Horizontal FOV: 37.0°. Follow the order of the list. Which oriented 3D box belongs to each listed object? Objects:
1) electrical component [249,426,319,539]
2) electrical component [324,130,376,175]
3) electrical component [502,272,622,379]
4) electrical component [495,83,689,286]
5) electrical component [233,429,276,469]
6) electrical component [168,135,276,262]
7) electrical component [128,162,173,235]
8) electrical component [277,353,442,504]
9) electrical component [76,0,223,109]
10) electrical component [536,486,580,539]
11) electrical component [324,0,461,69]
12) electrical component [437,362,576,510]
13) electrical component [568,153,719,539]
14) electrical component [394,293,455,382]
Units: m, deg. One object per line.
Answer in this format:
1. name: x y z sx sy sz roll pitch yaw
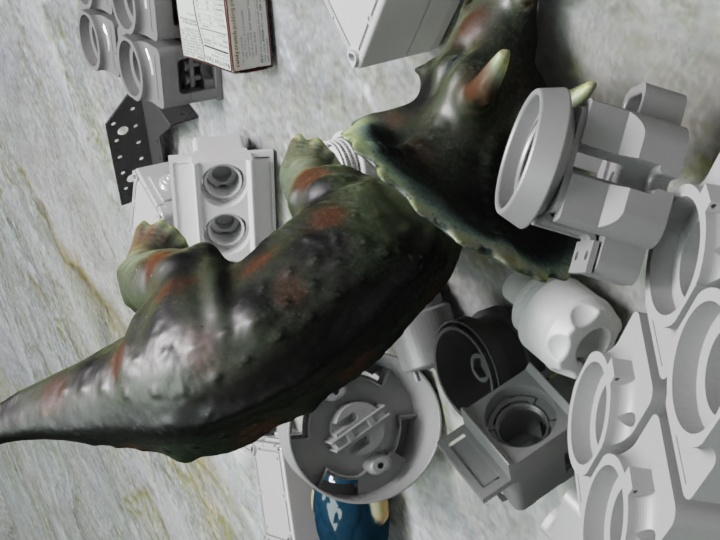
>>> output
1. electrical component: -0.046 0.167 0.862 0.062 0.061 0.096 -11 87 62
2. electrical component: -0.007 -0.065 0.661 0.043 0.062 0.043 37 136 48
3. electrical component: 0.097 0.022 0.540 0.062 0.043 0.043 43 140 46
4. electrical component: 0.089 -0.039 0.426 0.058 0.057 0.078 178 108 -85
5. electrical component: -0.087 0.141 0.932 0.045 0.045 0.055 57 149 28
6. electrical component: -0.107 -0.041 0.850 0.063 0.079 0.121 -111 18 -60
7. electrical component: -0.163 -0.052 0.948 0.061 0.061 0.096 56 147 29
8. electrical component: -0.003 0.103 0.711 0.064 0.099 0.099 -9 97 68
9. electrical component: -0.187 -0.213 0.907 0.186 0.060 0.105 36 134 49
10. electrical component: 0.126 0.148 0.546 0.056 0.050 0.089 45 141 42
11. electrical component: 0.019 -0.156 0.574 0.061 0.061 0.096 66 159 17
12. electrical component: 0.087 0.090 0.569 0.042 0.081 0.063 51 167 37
13. electrical component: 0.136 0.052 0.417 0.105 0.060 0.186 -86 8 -46
14. electrical component: 0.036 0.027 0.655 0.040 0.040 0.078 -23 84 62
